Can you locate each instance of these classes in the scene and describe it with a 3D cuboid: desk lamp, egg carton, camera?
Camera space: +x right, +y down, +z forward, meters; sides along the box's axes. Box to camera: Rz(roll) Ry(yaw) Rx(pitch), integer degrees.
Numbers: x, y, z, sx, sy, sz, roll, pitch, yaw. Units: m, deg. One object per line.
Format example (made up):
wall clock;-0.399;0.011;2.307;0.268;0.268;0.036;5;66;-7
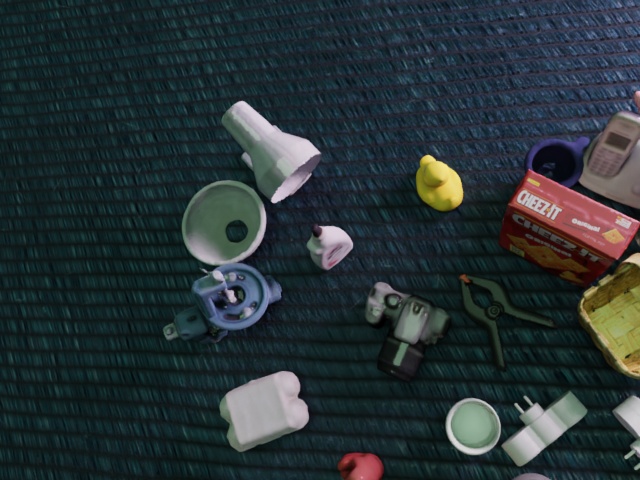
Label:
desk lamp;-0.086;-0.151;1.031;0.118;0.214;0.203;-44;70;-1
egg carton;-0.097;0.294;0.989;0.150;0.069;0.107;-24;71;6
camera;0.131;0.156;0.955;0.143;0.101;0.137;22;81;18

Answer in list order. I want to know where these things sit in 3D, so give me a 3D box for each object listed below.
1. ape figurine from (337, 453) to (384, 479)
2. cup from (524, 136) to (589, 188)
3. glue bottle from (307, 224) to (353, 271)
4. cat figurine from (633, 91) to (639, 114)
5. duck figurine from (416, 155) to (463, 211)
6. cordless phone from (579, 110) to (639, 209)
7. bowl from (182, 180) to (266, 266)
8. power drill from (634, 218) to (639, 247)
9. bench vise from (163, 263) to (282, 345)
ape figurine;0.063;0.379;0.916;0.076;0.092;0.077;-26;71;6
cup;0.399;-0.121;0.969;0.118;0.095;0.091;-40;70;1
glue bottle;0.009;0.004;0.987;0.078;0.173;0.037;-46;70;-2
cat figurine;0.569;-0.196;0.936;0.067;0.118;0.127;-35;70;3
duck figurine;0.210;-0.105;1.015;0.077;0.086;0.104;-32;70;4
cordless phone;0.497;-0.129;0.899;0.147;0.185;0.094;25;82;19
bowl;-0.172;-0.024;1.091;0.167;0.075;0.167;-3;74;13
power drill;0.545;-0.015;0.845;0.075;0.209;0.229;-23;71;7
bench vise;-0.179;0.119;0.976;0.207;0.220;0.121;-46;70;-1
